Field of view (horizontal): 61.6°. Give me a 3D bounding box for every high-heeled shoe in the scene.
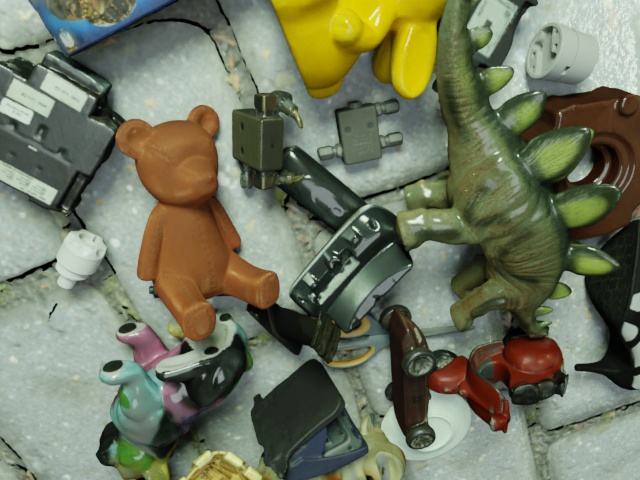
[{"bbox_3d":[0.415,0.090,0.686,0.145,0.086,0.248,1,118,-12],"label":"high-heeled shoe"}]

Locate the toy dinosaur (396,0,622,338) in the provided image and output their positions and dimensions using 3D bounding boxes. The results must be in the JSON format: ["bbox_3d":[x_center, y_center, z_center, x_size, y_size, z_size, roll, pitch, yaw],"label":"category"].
[{"bbox_3d":[0.181,-0.041,0.537,0.199,0.105,0.470,-19,128,23],"label":"toy dinosaur"}]

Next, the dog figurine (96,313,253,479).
[{"bbox_3d":[-0.171,0.202,0.633,0.192,0.109,0.219,-5,119,-9],"label":"dog figurine"}]

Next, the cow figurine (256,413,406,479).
[{"bbox_3d":[0.015,0.295,0.703,0.195,0.127,0.085,-7,115,10],"label":"cow figurine"}]

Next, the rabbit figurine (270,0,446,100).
[{"bbox_3d":[0.050,-0.203,0.477,0.173,0.122,0.162,-28,120,4],"label":"rabbit figurine"}]

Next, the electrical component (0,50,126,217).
[{"bbox_3d":[-0.256,-0.105,0.508,0.115,0.058,0.134,32,105,-22],"label":"electrical component"}]

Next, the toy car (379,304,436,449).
[{"bbox_3d":[0.111,0.165,0.650,0.053,0.089,0.201,-11,124,-6],"label":"toy car"}]

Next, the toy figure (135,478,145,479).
[{"bbox_3d":[-0.196,0.392,0.723,0.082,0.089,0.180,-11,108,31],"label":"toy figure"}]

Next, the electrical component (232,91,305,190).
[{"bbox_3d":[-0.052,-0.096,0.536,0.045,0.078,0.102,-12,111,-32],"label":"electrical component"}]

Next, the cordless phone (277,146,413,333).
[{"bbox_3d":[-0.002,-0.001,0.592,0.184,0.089,0.146,39,104,-10],"label":"cordless phone"}]

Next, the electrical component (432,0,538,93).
[{"bbox_3d":[0.150,-0.198,0.533,0.075,0.048,0.119,20,109,-16],"label":"electrical component"}]

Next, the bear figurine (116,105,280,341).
[{"bbox_3d":[-0.119,-0.023,0.531,0.120,0.132,0.195,-20,126,-39],"label":"bear figurine"}]

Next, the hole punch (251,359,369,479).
[{"bbox_3d":[-0.014,0.227,0.655,0.116,0.142,0.092,-36,120,-4],"label":"hole punch"}]

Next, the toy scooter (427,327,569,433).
[{"bbox_3d":[0.230,0.175,0.662,0.184,0.135,0.075,-10,113,-5],"label":"toy scooter"}]

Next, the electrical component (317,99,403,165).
[{"bbox_3d":[0.040,-0.114,0.568,0.094,0.021,0.063,-13,115,-2],"label":"electrical component"}]

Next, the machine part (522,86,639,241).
[{"bbox_3d":[0.297,-0.082,0.603,0.179,0.056,0.179,-3,115,-6],"label":"machine part"}]

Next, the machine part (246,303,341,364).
[{"bbox_3d":[-0.027,0.099,0.598,0.039,0.139,0.084,-48,113,-23],"label":"machine part"}]

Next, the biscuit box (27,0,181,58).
[{"bbox_3d":[-0.144,-0.232,0.466,0.203,0.063,0.059,-26,116,4],"label":"biscuit box"}]
